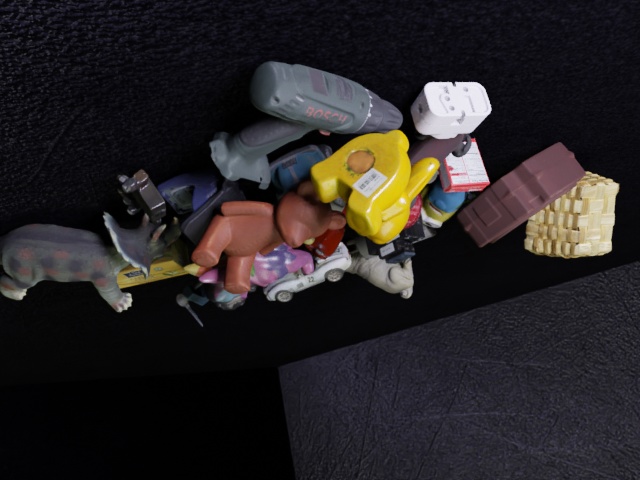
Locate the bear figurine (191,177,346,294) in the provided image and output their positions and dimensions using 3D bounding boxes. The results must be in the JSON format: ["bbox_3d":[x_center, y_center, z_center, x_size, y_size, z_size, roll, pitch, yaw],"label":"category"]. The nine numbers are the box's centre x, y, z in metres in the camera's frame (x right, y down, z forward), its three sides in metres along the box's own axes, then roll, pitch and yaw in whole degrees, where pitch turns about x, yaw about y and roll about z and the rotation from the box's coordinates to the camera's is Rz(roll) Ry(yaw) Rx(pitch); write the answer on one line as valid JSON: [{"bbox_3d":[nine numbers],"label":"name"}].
[{"bbox_3d":[-0.070,-0.007,0.790,0.196,0.132,0.120,-8,141,27],"label":"bear figurine"}]

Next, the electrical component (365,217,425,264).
[{"bbox_3d":[0.144,-0.023,1.072,0.058,0.134,0.115,3,159,-36],"label":"electrical component"}]

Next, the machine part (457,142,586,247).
[{"bbox_3d":[0.372,-0.079,1.001,0.201,0.087,0.201,-29,168,-35],"label":"machine part"}]

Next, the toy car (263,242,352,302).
[{"bbox_3d":[-0.030,0.068,1.133,0.202,0.074,0.056,-23,129,10],"label":"toy car"}]

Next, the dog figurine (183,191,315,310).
[{"bbox_3d":[-0.121,0.017,0.925,0.219,0.191,0.109,-12,-160,-34],"label":"dog figurine"}]

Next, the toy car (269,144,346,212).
[{"bbox_3d":[-0.008,-0.080,0.864,0.109,0.103,0.161,-18,159,23],"label":"toy car"}]

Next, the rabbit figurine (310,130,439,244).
[{"bbox_3d":[0.081,-0.067,0.744,0.162,0.122,0.173,-50,146,-16],"label":"rabbit figurine"}]

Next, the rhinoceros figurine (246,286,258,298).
[{"bbox_3d":[-0.183,0.079,1.218,0.073,0.112,0.190,-10,170,3],"label":"rhinoceros figurine"}]

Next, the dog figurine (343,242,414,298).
[{"bbox_3d":[0.117,0.078,1.310,0.191,0.172,0.121,-16,152,-9],"label":"dog figurine"}]

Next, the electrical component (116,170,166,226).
[{"bbox_3d":[-0.272,-0.064,0.814,0.045,0.078,0.102,-30,176,-23],"label":"electrical component"}]

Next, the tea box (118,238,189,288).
[{"bbox_3d":[-0.357,0.042,1.069,0.170,0.068,0.098,-12,162,5],"label":"tea box"}]

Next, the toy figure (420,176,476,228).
[{"bbox_3d":[0.245,-0.084,1.036,0.089,0.082,0.180,-17,159,-17],"label":"toy figure"}]

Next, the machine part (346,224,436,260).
[{"bbox_3d":[0.165,-0.017,1.188,0.243,0.079,0.079,-21,160,28],"label":"machine part"}]

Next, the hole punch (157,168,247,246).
[{"bbox_3d":[-0.185,-0.064,0.860,0.116,0.092,0.142,-40,161,-9],"label":"hole punch"}]

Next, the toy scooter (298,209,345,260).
[{"bbox_3d":[-0.002,-0.003,1.046,0.075,0.135,0.184,34,142,-12],"label":"toy scooter"}]

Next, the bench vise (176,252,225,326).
[{"bbox_3d":[-0.175,0.048,1.050,0.240,0.129,0.223,-45,149,1],"label":"bench vise"}]

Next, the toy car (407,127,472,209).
[{"bbox_3d":[0.151,-0.120,0.862,0.089,0.053,0.202,15,138,-26],"label":"toy car"}]

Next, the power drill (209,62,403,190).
[{"bbox_3d":[-0.027,-0.141,0.709,0.207,0.086,0.232,-20,162,37],"label":"power drill"}]

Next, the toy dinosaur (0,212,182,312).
[{"bbox_3d":[-0.438,0.023,0.908,0.405,0.131,0.192,1,141,-13],"label":"toy dinosaur"}]
